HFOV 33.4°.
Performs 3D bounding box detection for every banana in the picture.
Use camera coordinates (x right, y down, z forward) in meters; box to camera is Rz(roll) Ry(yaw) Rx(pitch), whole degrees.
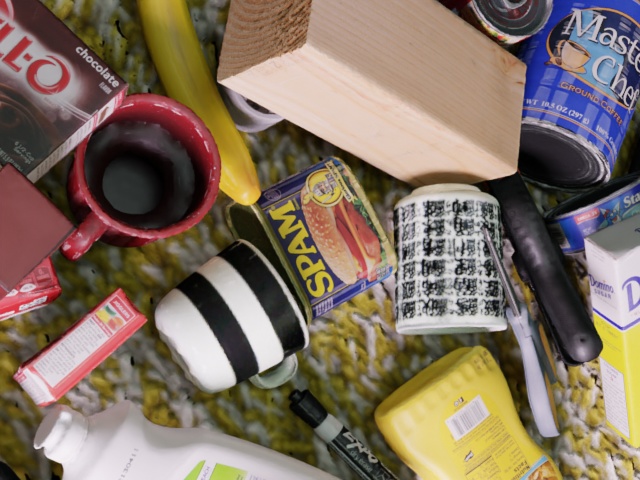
[{"bbox_3d":[-0.089,-0.111,0.730,0.037,0.070,0.198,-21,87,-10],"label":"banana"}]

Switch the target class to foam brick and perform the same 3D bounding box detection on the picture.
[{"bbox_3d":[-0.179,-0.001,0.593,0.051,0.078,0.053,47,65,-11],"label":"foam brick"}]

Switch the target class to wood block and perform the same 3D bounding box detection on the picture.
[{"bbox_3d":[0.041,-0.115,0.733,0.205,0.090,0.091,24,65,-38],"label":"wood block"}]

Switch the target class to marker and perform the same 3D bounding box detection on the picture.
[{"bbox_3d":[0.023,0.150,0.758,0.121,0.020,0.020,45,68,-9],"label":"marker"}]

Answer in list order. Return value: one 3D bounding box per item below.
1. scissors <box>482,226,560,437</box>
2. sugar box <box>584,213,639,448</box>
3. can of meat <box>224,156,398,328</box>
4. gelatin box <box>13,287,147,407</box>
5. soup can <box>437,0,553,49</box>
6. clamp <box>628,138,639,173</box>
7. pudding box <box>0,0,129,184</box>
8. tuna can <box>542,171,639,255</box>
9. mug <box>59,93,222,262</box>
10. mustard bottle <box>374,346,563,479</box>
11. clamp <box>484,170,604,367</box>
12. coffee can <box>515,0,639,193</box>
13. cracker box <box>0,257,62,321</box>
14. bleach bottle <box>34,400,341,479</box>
[{"bbox_3d":[0.143,0.074,0.743,0.016,0.201,0.096,-13,61,17],"label":"scissors"},{"bbox_3d":[0.256,0.063,0.804,0.093,0.048,0.176,-23,121,-14],"label":"sugar box"},{"bbox_3d":[-0.005,0.001,0.752,0.083,0.058,0.102,-28,92,-25],"label":"can of meat"},{"bbox_3d":[-0.151,0.068,0.665,0.073,0.089,0.030,-42,95,-23],"label":"gelatin box"},{"bbox_3d":[0.118,-0.169,0.805,0.068,0.102,0.068,4,80,-21],"label":"soup can"},{"bbox_3d":[0.310,-0.006,0.889,0.164,0.036,0.210,0,85,-23],"label":"clamp"},{"bbox_3d":[-0.184,-0.095,0.624,0.113,0.039,0.090,44,68,-3],"label":"pudding box"},{"bbox_3d":[0.219,-0.021,0.829,0.086,0.086,0.034,-28,94,-23],"label":"tuna can"},{"bbox_3d":[-0.127,-0.031,0.695,0.093,0.082,0.117,40,69,-11],"label":"mug"},{"bbox_3d":[0.126,0.179,0.773,0.096,0.058,0.191,-33,94,-23],"label":"mustard bottle"},{"bbox_3d":[0.165,0.020,0.792,0.039,0.120,0.171,-26,87,0],"label":"clamp"},{"bbox_3d":[0.197,-0.122,0.827,0.102,0.103,0.140,30,72,-15],"label":"coffee can"},{"bbox_3d":[-0.269,-0.039,0.646,0.164,0.072,0.214,-18,87,-24],"label":"cracker box"},{"bbox_3d":[-0.060,0.164,0.674,0.250,0.068,0.102,33,71,-24],"label":"bleach bottle"}]
